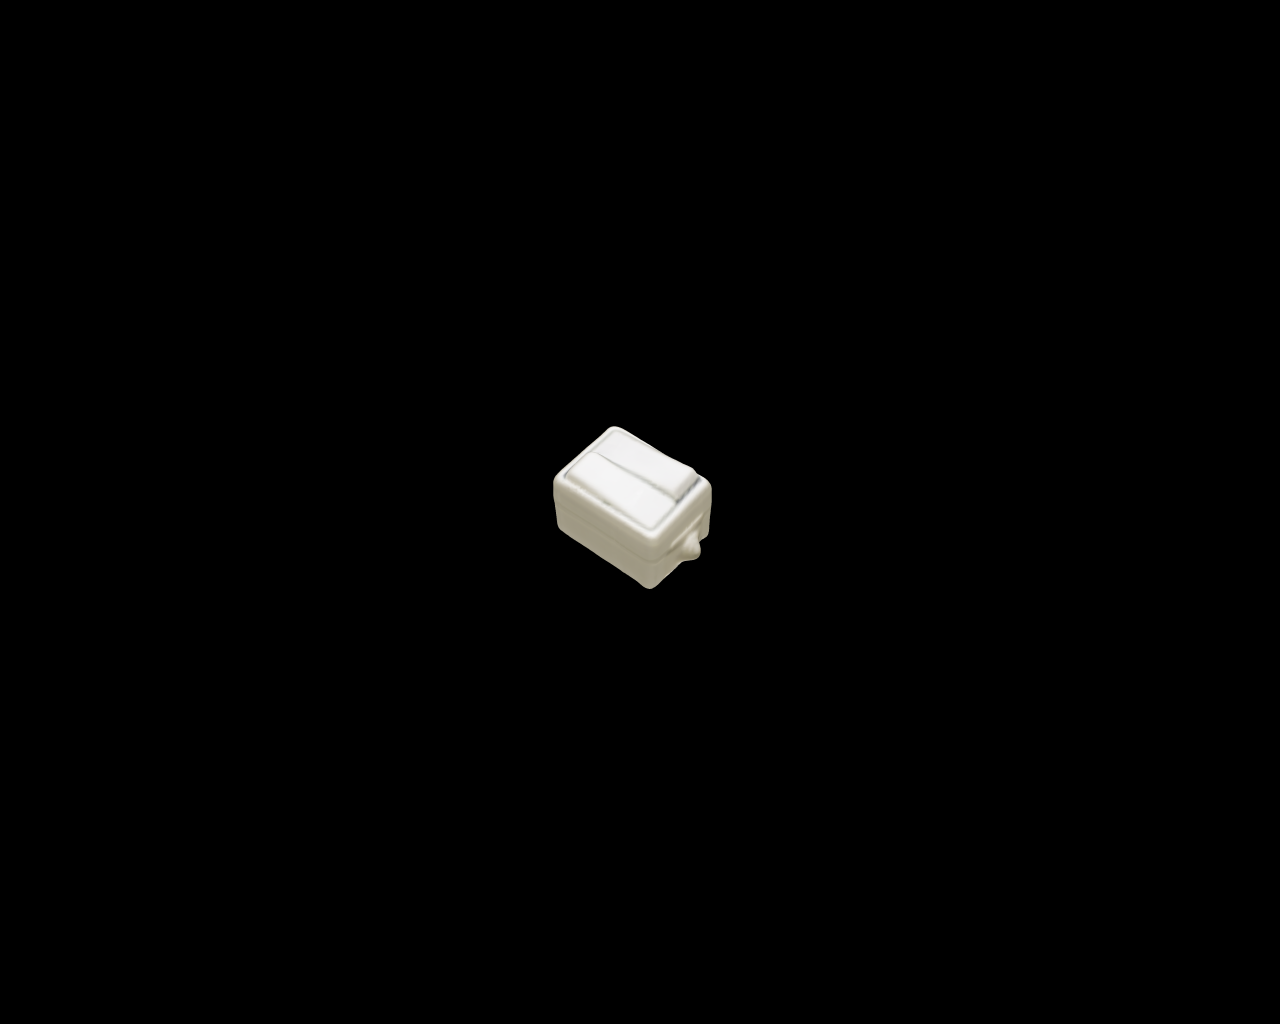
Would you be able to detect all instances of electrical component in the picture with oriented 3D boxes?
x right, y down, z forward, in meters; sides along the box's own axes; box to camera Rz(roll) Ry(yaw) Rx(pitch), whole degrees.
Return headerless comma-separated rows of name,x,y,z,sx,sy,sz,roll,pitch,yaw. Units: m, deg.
electrical component,0.001,-0.003,0.650,0.096,0.061,0.062,33,58,24
